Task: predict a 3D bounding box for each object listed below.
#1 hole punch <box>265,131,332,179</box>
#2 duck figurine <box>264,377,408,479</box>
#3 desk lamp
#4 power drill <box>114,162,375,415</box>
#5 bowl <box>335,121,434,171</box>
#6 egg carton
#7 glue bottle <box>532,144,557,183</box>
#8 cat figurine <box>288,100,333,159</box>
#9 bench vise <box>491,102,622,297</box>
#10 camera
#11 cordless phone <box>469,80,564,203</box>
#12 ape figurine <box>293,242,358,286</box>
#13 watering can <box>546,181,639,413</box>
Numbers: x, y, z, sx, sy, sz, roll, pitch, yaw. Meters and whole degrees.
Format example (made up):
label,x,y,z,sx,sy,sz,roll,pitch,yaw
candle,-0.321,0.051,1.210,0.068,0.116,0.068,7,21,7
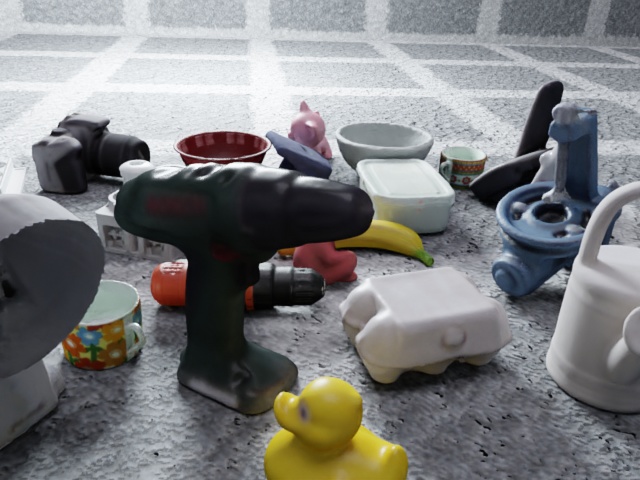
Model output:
label,x,y,z,sx,sy,sz,roll,pitch,yaw
hole punch,-0.035,-0.125,0.909,0.101,0.091,0.108,-6,28,-17
duck figurine,0.012,0.138,0.402,0.104,0.086,0.077,9,28,13
desk lamp,-0.255,0.050,0.410,0.202,0.214,0.118,16,30,25
power drill,-0.066,0.032,0.467,0.228,0.208,0.076,16,30,25
bowl,0.107,-0.147,0.983,0.167,0.075,0.167,2,27,-1
egg carton,0.098,0.079,0.543,0.150,0.069,0.107,-7,28,-18
glue bottle,0.326,-0.088,0.778,0.077,0.173,0.037,24,34,35
cat figurine,-0.018,-0.189,1.007,0.067,0.118,0.128,8,27,11
bench vise,0.283,-0.058,0.664,0.121,0.220,0.208,20,32,30
camera,-0.350,-0.140,0.899,0.136,0.101,0.143,9,28,12
cordless phone,0.313,-0.151,0.887,0.148,0.185,0.093,-22,35,-39
ape figurine,0.006,0.002,0.661,0.076,0.092,0.077,-5,28,-14
watering can,0.267,0.046,0.485,0.101,0.194,0.172,1,27,-3
